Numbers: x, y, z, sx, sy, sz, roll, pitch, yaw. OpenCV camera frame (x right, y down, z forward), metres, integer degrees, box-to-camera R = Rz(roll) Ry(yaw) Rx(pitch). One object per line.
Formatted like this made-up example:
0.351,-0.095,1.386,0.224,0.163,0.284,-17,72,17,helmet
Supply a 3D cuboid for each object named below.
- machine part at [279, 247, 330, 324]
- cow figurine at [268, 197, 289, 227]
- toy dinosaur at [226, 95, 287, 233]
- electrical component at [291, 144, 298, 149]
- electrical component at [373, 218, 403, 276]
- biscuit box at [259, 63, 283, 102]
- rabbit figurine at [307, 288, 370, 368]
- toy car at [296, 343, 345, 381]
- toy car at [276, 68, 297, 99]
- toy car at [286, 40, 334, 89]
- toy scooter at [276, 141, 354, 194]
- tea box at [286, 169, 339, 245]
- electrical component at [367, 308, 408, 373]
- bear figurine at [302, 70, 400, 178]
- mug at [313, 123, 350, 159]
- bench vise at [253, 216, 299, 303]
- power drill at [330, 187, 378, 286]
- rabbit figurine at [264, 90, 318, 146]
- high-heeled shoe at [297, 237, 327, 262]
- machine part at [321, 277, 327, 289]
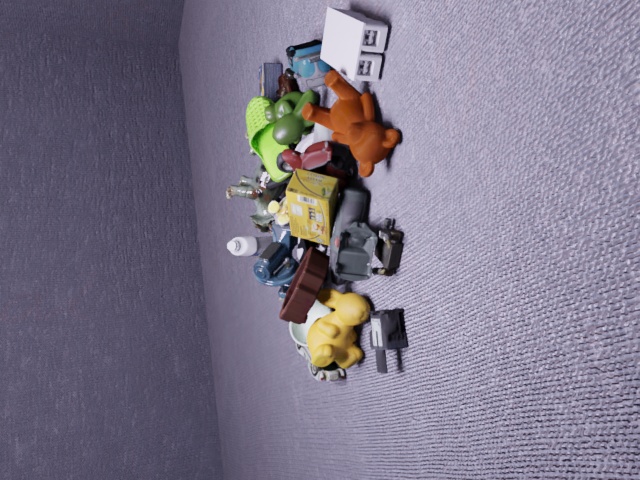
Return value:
-0.033,0.105,1.223,0.179,0.056,0.179,-156,90,-84,machine part
-0.054,-0.104,1.362,0.068,0.167,0.098,44,174,8,cow figurine
-0.144,-0.200,1.563,0.131,0.192,0.404,-41,-29,-72,toy dinosaur
-0.075,-0.304,1.512,0.063,0.021,0.094,139,125,-63,electrical component
0.125,0.019,1.020,0.078,0.045,0.102,-124,37,-50,electrical component
-0.147,-0.425,1.624,0.059,0.063,0.202,-174,82,-70,biscuit box
0.053,0.177,1.176,0.173,0.122,0.162,-58,29,34,rabbit figurine
-0.003,0.289,1.341,0.202,0.073,0.056,-133,48,-59,toy car
-0.081,-0.379,1.466,0.089,0.053,0.202,-52,42,44,toy car
-0.023,-0.410,1.267,0.162,0.109,0.102,-121,16,-65,toy car
0.009,-0.160,1.151,0.135,0.183,0.075,-26,53,45,toy scooter
-0.013,-0.068,1.156,0.169,0.098,0.068,90,-160,-59,tea box
0.130,0.191,1.027,0.075,0.048,0.119,149,115,-66,electrical component
0.061,-0.222,1.044,0.120,0.132,0.196,-49,35,25,bear figurine
0.027,-0.234,1.209,0.109,0.081,0.107,55,-148,-67,mug
-0.100,0.063,1.450,0.224,0.129,0.240,-67,-22,-48,bench vise
0.063,0.016,1.097,0.207,0.086,0.231,-80,-1,-75,power drill
-0.055,-0.287,1.314,0.159,0.121,0.170,-25,28,26,rabbit figurine
-0.003,-0.004,1.304,0.248,0.086,0.145,138,120,-66,high-heeled shoe
-0.017,0.126,1.369,0.039,0.084,0.138,35,138,35,machine part
